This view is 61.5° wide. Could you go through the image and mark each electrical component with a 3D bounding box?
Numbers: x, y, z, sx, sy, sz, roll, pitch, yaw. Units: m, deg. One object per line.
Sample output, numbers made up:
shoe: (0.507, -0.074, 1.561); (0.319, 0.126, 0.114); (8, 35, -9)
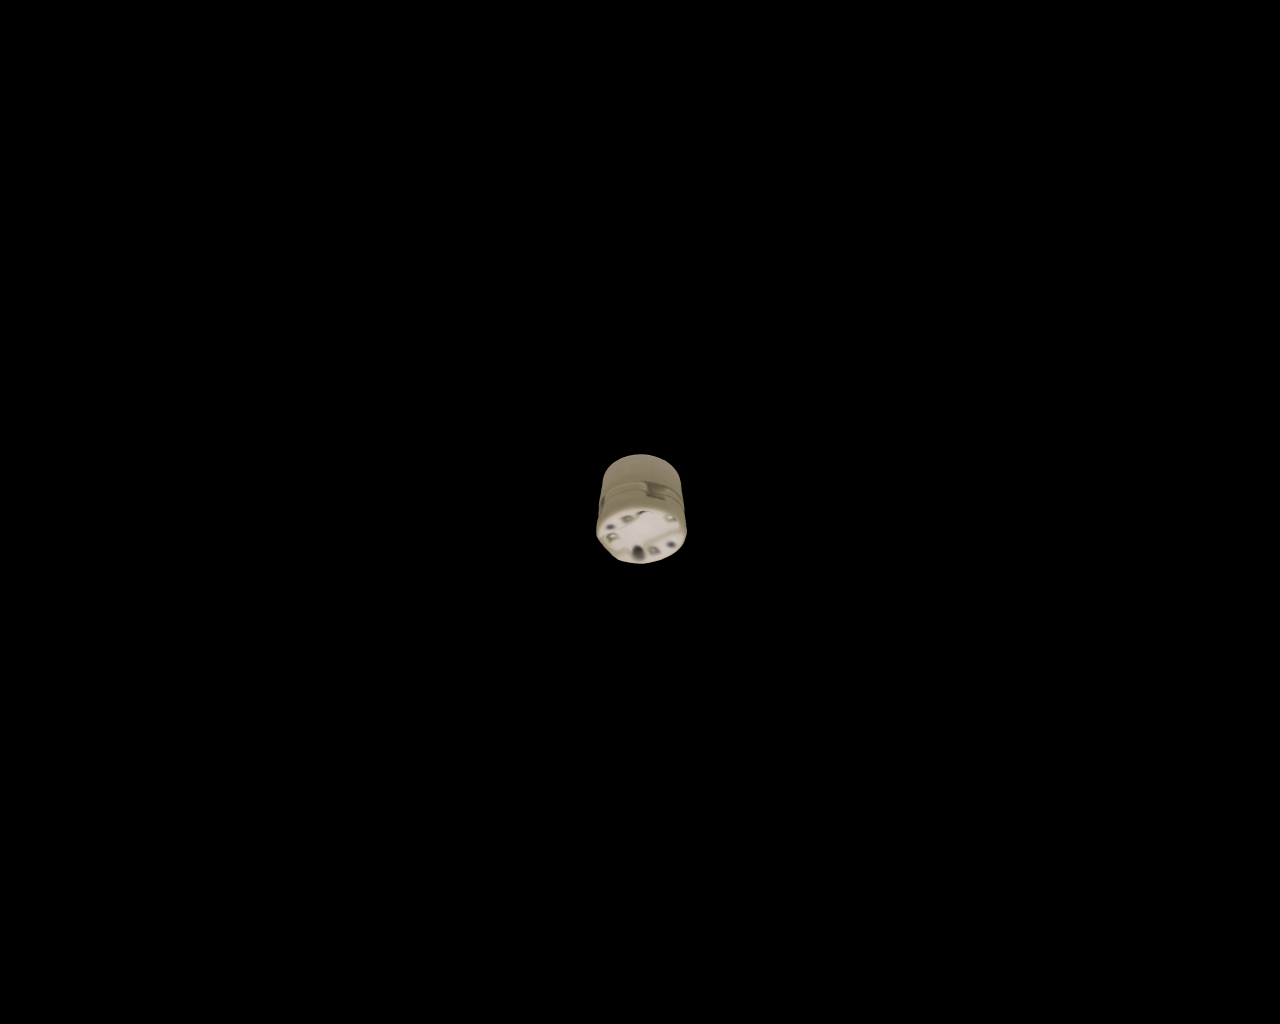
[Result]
electrical component: (0.001, -0.003, 0.650); (0.055, 0.047, 0.055); (0, -42, 0)
